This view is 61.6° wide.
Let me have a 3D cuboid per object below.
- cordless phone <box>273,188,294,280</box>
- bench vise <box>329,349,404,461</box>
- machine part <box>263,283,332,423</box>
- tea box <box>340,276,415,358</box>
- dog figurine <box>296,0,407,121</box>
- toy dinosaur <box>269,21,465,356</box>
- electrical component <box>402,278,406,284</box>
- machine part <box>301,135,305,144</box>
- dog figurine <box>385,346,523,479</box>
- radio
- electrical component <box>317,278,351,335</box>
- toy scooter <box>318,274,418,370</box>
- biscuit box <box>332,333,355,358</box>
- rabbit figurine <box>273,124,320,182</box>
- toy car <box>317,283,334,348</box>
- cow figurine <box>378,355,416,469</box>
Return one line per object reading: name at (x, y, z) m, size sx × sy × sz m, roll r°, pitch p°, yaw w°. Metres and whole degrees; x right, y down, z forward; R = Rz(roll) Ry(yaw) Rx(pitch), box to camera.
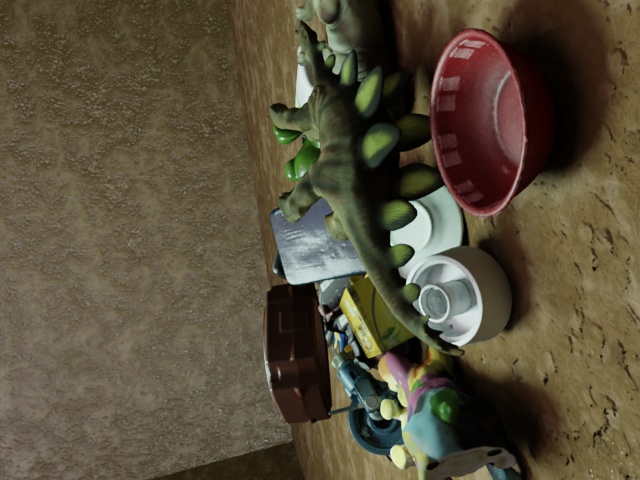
cordless phone at (-0.002, -0.002, 0.951) m, size 0.089 × 0.146 × 0.184 m, roll -16°, pitch 52°, yaw 58°
bench vise at (0.089, 0.270, 0.924) m, size 0.240 × 0.129 × 0.224 m, roll 64°, pitch -179°, yaw -65°
machine part at (-0.036, 0.186, 0.897) m, size 0.201 × 0.087 × 0.201 m, roll 75°, pitch -173°, yaw -50°
tea box at (0.081, 0.106, 0.751) m, size 0.098 × 0.068 × 0.169 m, roll 62°, pitch 174°, yaw 11°
dog figurine at (0.064, -0.256, 0.722) m, size 0.191 × 0.121 × 0.172 m, roll 54°, pitch 159°, yaw 33°
toy dinosaur at (0.043, -0.081, 0.620) m, size 0.198 × 0.105 × 0.471 m, roll -37°, pitch 61°, yaw 45°
electrical component at (0.149, 0.079, 0.692) m, size 0.119 × 0.048 × 0.074 m, roll -136°, pitch 38°, yaw -71°
machine part at (-0.007, -0.207, 1.192) m, size 0.139 × 0.039 × 0.084 m, roll -138°, pitch 33°, yaw -69°
dog figurine at (0.143, 0.195, 0.655) m, size 0.219 × 0.108 × 0.191 m, roll -109°, pitch -7°, yaw -50°
radio at (0.035, -0.011, 0.805) m, size 0.230 × 0.073 × 0.131 m, roll -15°, pitch 88°, yaw 42°
electrical component at (0.056, 0.112, 1.007) m, size 0.115 × 0.058 × 0.134 m, roll -49°, pitch 41°, yaw 30°
toy scooter at (0.074, 0.139, 0.886) m, size 0.075 × 0.135 × 0.184 m, roll 107°, pitch 149°, yaw -62°
biscuit box at (0.067, 0.192, 1.143) m, size 0.202 × 0.063 × 0.059 m, roll 91°, pitch 162°, yaw -45°
rabbit figurine at (-0.004, -0.188, 0.986) m, size 0.121 × 0.159 × 0.170 m, roll 101°, pitch 172°, yaw -84°
toy car at (0.017, 0.154, 1.237) m, size 0.073 × 0.056 × 0.201 m, roll 73°, pitch -159°, yaw -68°
cow figurine at (0.144, 0.248, 0.798) m, size 0.068 × 0.098 × 0.167 m, roll -39°, pitch 51°, yaw 40°
